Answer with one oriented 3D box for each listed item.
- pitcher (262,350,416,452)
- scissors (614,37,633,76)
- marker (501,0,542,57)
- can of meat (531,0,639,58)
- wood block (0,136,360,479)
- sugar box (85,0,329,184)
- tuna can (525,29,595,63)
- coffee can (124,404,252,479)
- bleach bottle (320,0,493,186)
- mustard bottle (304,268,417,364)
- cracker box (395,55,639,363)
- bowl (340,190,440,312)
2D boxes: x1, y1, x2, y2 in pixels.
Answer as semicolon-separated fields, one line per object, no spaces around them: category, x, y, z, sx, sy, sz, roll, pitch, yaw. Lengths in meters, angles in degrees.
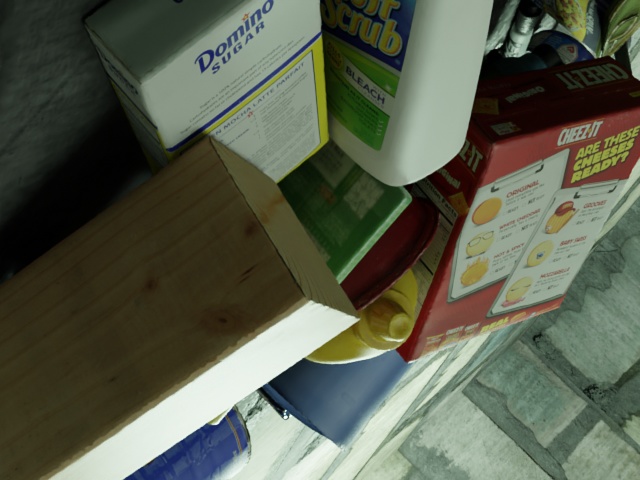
pitcher;0.043;0.046;0.913;0.243;0.145;0.149;-48;178;-6
scissors;0.225;-0.156;0.848;0.096;0.016;0.201;143;-40;-61
marker;0.160;-0.157;0.877;0.020;0.020;0.121;-41;164;-19
can of meat;0.191;-0.186;0.761;0.057;0.084;0.102;-45;165;-4
wood block;-0.098;0.054;0.505;0.206;0.090;0.090;-35;162;9
sugar box;-0.044;-0.071;0.502;0.093;0.048;0.176;-40;161;-12
tuna can;0.202;-0.137;0.915;0.033;0.086;0.086;-43;165;-17
coffee can;-0.133;0.160;0.752;0.140;0.103;0.103;-35;161;-36
bleach bottle;0.037;-0.133;0.496;0.068;0.103;0.251;-33;155;-19
mustard bottle;0.015;0.041;0.745;0.096;0.058;0.192;-37;-162;-13
cracker box;0.136;-0.022;0.784;0.163;0.072;0.214;-15;140;-30
bowl;-0.005;0.001;0.697;0.162;0.055;0.162;-31;-161;11
